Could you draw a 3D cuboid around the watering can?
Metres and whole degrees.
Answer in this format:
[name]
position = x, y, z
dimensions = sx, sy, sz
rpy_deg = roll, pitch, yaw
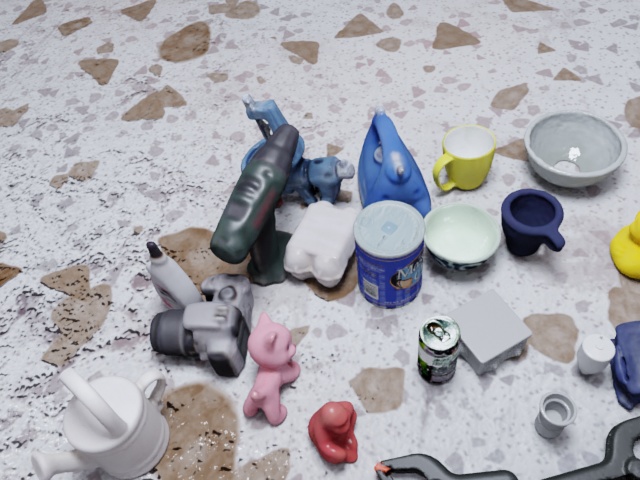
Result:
[watering can]
position = -0.270, 0.228, 0.716
dimensions = 0.100, 0.194, 0.173
rpy_deg = 14, 55, 17

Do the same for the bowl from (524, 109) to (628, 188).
[bowl]
position = 0.435, -0.146, 0.995
dimensions = 0.167, 0.075, 0.167
rpy_deg = -3, 52, 5

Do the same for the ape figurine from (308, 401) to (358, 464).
[ape figurine]
position = 0.019, 0.238, 0.736
dimensions = 0.076, 0.092, 0.078
rpy_deg = 25, 59, 24

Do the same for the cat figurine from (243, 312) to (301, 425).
[cat figurine]
position = -0.071, 0.170, 0.785
dimensions = 0.067, 0.118, 0.128
rpy_deg = 7, 53, 13

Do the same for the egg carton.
[egg carton]
position = 0.009, 0.003, 0.936
dimensions = 0.107, 0.069, 0.150
rpy_deg = 14, 55, 18

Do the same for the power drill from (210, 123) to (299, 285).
[power drill]
position = -0.083, -0.037, 0.890
dimensions = 0.075, 0.209, 0.230
rpy_deg = 16, 56, 19

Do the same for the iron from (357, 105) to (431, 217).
[iron]
position = 0.117, -0.152, 0.997
dimensions = 0.118, 0.142, 0.258
rpy_deg = -10, 52, -1

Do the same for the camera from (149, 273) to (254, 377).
[camera]
position = -0.176, 0.118, 0.849
dimensions = 0.136, 0.101, 0.143
rpy_deg = 0, 52, 7

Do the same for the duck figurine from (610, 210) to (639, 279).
[duck figurine]
position = 0.490, 0.000, 0.867
dimensions = 0.077, 0.086, 0.104
rpy_deg = 10, 54, 15

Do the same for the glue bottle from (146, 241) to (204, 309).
[glue bottle]
position = -0.226, 0.056, 0.858
dimensions = 0.078, 0.173, 0.037
rpy_deg = 23, 58, 23

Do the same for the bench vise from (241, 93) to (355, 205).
[bench vise]
position = -0.047, -0.158, 0.972
dimensions = 0.207, 0.220, 0.121
rpy_deg = -4, 52, 4

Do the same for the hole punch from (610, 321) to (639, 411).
[hole punch]
position = 0.438, 0.158, 0.747
dimensions = 0.101, 0.091, 0.108
rpy_deg = 2, 52, 9

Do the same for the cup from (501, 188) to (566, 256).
[cup]
position = 0.331, -0.010, 0.889
dimensions = 0.092, 0.095, 0.117
rpy_deg = -24, 53, -11
